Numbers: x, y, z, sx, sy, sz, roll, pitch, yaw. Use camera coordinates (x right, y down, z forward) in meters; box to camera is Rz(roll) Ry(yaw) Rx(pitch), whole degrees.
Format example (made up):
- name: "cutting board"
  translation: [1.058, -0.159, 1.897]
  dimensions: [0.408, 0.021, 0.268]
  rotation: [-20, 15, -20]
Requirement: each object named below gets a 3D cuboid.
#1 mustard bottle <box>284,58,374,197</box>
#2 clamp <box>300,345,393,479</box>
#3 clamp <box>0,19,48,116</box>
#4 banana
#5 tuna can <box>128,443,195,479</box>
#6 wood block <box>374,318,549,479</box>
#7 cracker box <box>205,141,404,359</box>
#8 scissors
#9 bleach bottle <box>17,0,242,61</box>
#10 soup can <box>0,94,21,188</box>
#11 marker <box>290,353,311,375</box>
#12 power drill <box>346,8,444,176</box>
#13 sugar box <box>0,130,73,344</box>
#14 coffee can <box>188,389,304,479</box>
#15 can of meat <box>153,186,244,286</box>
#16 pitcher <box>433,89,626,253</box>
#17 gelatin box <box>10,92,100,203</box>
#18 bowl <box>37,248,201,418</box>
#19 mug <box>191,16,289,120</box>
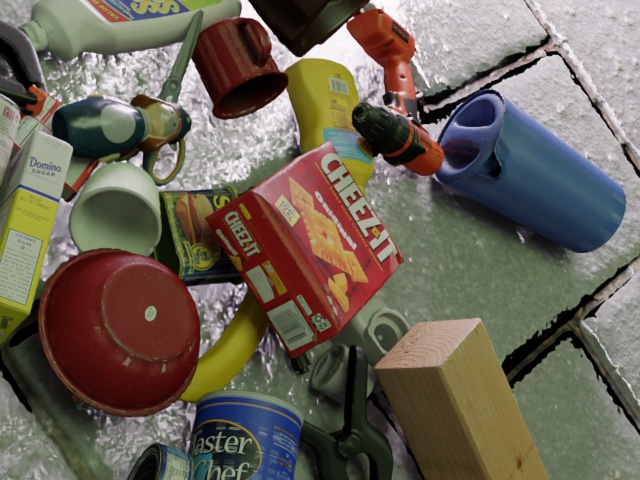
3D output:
- name: "mustard bottle"
  translation: [0.017, -0.114, 1.238]
  dimensions: [0.096, 0.058, 0.191]
  rotation: [8, 62, -47]
- name: "clamp"
  translation: [0.031, 0.194, 1.075]
  dimensions: [0.120, 0.039, 0.171]
  rotation: [-36, 105, -4]
- name: "clamp"
  translation: [-0.339, -0.204, 1.034]
  dimensions: [0.210, 0.036, 0.164]
  rotation: [37, 50, -1]
- name: "banana"
  translation: [-0.092, 0.102, 1.052]
  dimensions: [0.197, 0.037, 0.069]
  rotation: [-44, 137, -42]
- name: "tuna can"
  translation: [-0.145, 0.223, 0.935]
  dimensions: [0.033, 0.086, 0.086]
  rotation: [27, 54, -20]
- name: "wood block"
  translation: [0.151, 0.194, 1.114]
  dimensions: [0.090, 0.090, 0.206]
  rotation: [-40, 111, -42]
- name: "cracker box"
  translation: [-0.007, 0.001, 1.103]
  dimensions: [0.164, 0.072, 0.213]
  rotation: [58, 29, -4]
- name: "scissors"
  translation: [-0.175, -0.157, 1.122]
  dimensions: [0.096, 0.016, 0.202]
  rotation: [8, 78, -23]
- name: "bleach bottle"
  translation: [-0.207, -0.240, 1.144]
  dimensions: [0.250, 0.068, 0.102]
  rotation: [-29, 84, -39]
- name: "soup can"
  translation: [-0.317, -0.080, 0.968]
  dimensions: [0.068, 0.069, 0.102]
  rotation: [20, 68, -26]
- name: "marker"
  translation: [-0.040, 0.085, 1.123]
  dimensions: [0.020, 0.020, 0.121]
  rotation: [-17, 78, -40]
- name: "power drill"
  translation: [0.080, -0.181, 1.286]
  dimensions: [0.184, 0.057, 0.187]
  rotation: [28, 49, -56]
- name: "sugar box"
  translation: [-0.272, -0.002, 0.955]
  dimensions: [0.048, 0.094, 0.176]
  rotation: [25, 55, -24]
- name: "coffee can"
  translation: [-0.075, 0.221, 0.973]
  dimensions: [0.102, 0.103, 0.140]
  rotation: [24, 56, -24]
- name: "can of meat"
  translation: [-0.124, -0.003, 1.085]
  dimensions: [0.083, 0.058, 0.102]
  rotation: [-4, 69, -34]
- name: "pitcher"
  translation: [0.269, -0.085, 1.368]
  dimensions: [0.242, 0.145, 0.149]
  rotation: [28, 66, -25]
- name: "gelatin box"
  translation: [-0.261, -0.093, 1.051]
  dimensions: [0.089, 0.030, 0.073]
  rotation: [38, 52, -14]
- name: "bowl"
  translation: [-0.164, 0.072, 0.946]
  dimensions: [0.161, 0.055, 0.162]
  rotation: [19, 56, -31]
- name: "mug"
  translation: [-0.088, -0.197, 1.173]
  dimensions: [0.093, 0.117, 0.081]
  rotation: [-17, 73, -33]
